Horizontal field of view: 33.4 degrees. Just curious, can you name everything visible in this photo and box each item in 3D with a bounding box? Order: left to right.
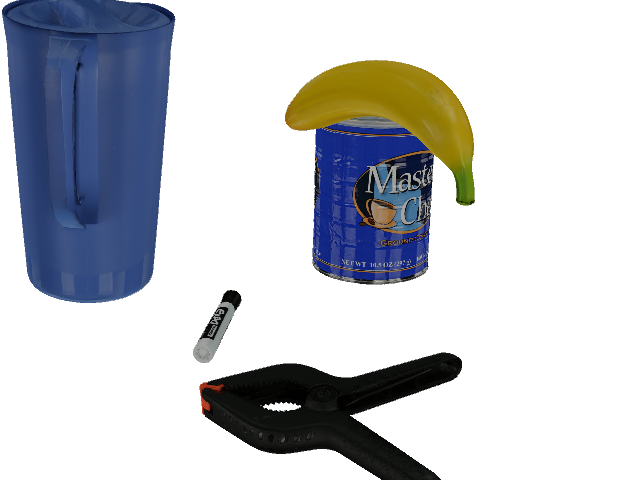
[{"bbox_3d":[-0.191,-0.071,0.874,0.145,0.243,0.148,25,31,38],"label":"pitcher"},{"bbox_3d":[-0.096,0.079,1.012,0.020,0.020,0.121,0,23,10],"label":"marker"},{"bbox_3d":[0.011,0.129,0.842,0.210,0.036,0.164,8,30,17],"label":"clamp"},{"bbox_3d":[0.045,-0.046,0.912,0.103,0.140,0.103,1,19,-1],"label":"coffee can"},{"bbox_3d":[0.038,-0.085,0.698,0.037,0.070,0.198,17,9,-38],"label":"banana"}]
